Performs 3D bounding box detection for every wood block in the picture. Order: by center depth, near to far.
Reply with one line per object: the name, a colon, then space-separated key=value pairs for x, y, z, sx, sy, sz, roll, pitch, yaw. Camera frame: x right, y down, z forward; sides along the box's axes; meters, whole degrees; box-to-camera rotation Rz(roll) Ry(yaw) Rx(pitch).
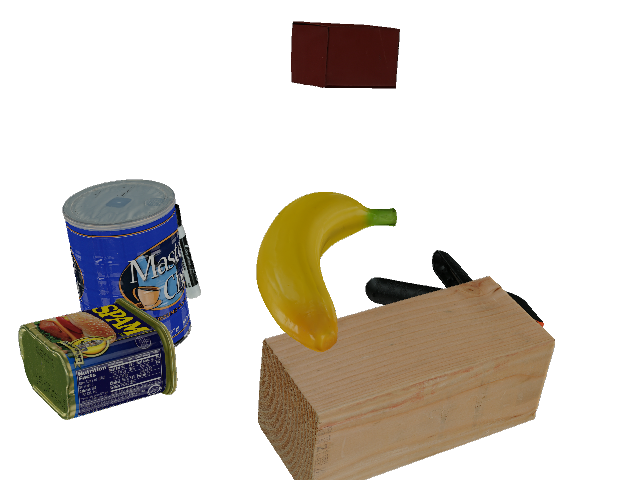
wood block: x=0.064 y=0.109 z=0.823 sx=0.205 sy=0.090 sz=0.091 roll=-14 pitch=39 yaw=-25

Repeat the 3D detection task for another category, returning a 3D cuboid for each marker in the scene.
marker: x=-0.157 y=0.011 z=1.204 sx=0.020 sy=0.121 sz=0.020 roll=-8 pitch=30 yaw=5

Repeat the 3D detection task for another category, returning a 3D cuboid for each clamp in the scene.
clamp: x=0.143 y=0.056 z=1.029 sx=0.172 sy=0.039 sz=0.120 roll=23 pitch=36 yaw=28

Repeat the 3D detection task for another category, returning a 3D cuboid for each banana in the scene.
banana: x=-0.003 y=0.008 z=0.643 sx=0.070 sy=0.037 sz=0.197 roll=4 pitch=24 yaw=14

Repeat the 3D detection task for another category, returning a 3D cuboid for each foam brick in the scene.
foam brick: x=0.021 y=-0.156 z=0.898 sx=0.078 sy=0.051 sz=0.053 roll=-5 pitch=16 yaw=-35

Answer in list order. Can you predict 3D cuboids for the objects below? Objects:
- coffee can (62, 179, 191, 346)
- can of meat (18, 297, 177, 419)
coffee can: x=-0.180 y=0.026 z=1.005 sx=0.103 sy=0.140 sz=0.103 roll=-3 pitch=26 yaw=1
can of meat: x=-0.168 y=0.087 z=0.797 sx=0.083 sy=0.057 sz=0.102 roll=-13 pitch=21 yaw=-32
